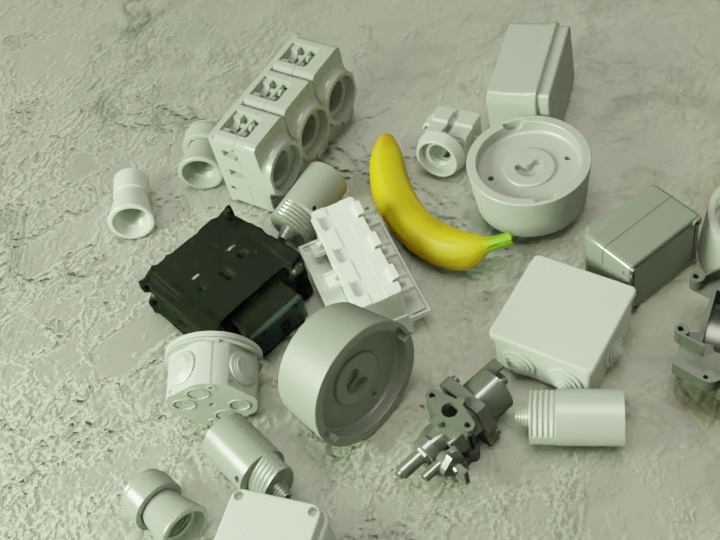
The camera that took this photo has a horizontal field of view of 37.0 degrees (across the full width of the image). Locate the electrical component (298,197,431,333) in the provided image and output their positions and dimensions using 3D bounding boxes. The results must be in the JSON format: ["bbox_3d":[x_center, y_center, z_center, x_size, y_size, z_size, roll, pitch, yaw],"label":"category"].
[{"bbox_3d":[0.000,0.000,0.928,0.079,0.063,0.121,-22,51,-6],"label":"electrical component"}]

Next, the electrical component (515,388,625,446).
[{"bbox_3d":[0.159,0.112,0.816,0.081,0.043,0.043,-1,52,12],"label":"electrical component"}]

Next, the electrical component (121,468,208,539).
[{"bbox_3d":[-0.151,0.185,0.826,0.055,0.045,0.045,33,65,32],"label":"electrical component"}]

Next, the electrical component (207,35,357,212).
[{"bbox_3d":[-0.069,-0.140,1.038,0.062,0.089,0.150,20,59,26],"label":"electrical component"}]

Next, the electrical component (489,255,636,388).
[{"bbox_3d":[0.163,0.046,0.863,0.100,0.048,0.099,20,59,26],"label":"electrical component"}]

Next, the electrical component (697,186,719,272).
[{"bbox_3d":[0.335,-0.035,0.881,0.108,0.060,0.108,-6,51,8],"label":"electrical component"}]

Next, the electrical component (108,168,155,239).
[{"bbox_3d":[-0.223,-0.068,1.047,0.044,0.044,0.065,-14,46,2],"label":"electrical component"}]

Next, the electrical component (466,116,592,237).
[{"bbox_3d":[0.152,-0.078,0.957,0.108,0.060,0.108,-6,51,8],"label":"electrical component"}]

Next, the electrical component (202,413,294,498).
[{"bbox_3d":[-0.082,0.152,0.837,0.043,0.043,0.081,-40,54,-18],"label":"electrical component"}]

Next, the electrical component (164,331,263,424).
[{"bbox_3d":[-0.119,0.087,0.875,0.080,0.080,0.051,-7,56,7],"label":"electrical component"}]

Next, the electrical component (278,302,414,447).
[{"bbox_3d":[-0.016,0.077,0.845,0.060,0.108,0.108,29,63,37],"label":"electrical component"}]

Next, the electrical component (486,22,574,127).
[{"bbox_3d":[0.164,-0.173,1.019,0.057,0.078,0.113,6,54,20],"label":"electrical component"}]

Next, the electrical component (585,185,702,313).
[{"bbox_3d":[0.236,-0.024,0.894,0.096,0.061,0.061,-35,53,-16],"label":"electrical component"}]

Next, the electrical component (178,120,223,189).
[{"bbox_3d":[-0.155,-0.115,1.066,0.045,0.045,0.055,-5,51,9],"label":"electrical component"}]

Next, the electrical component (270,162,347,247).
[{"bbox_3d":[-0.051,-0.057,0.997,0.043,0.043,0.081,20,59,26],"label":"electrical component"}]

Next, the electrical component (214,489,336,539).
[{"bbox_3d":[-0.070,0.222,0.771,0.078,0.057,0.113,8,54,18],"label":"electrical component"}]

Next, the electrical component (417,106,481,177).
[{"bbox_3d":[0.084,-0.121,1.018,0.066,0.048,0.055,16,49,23],"label":"electrical component"}]
